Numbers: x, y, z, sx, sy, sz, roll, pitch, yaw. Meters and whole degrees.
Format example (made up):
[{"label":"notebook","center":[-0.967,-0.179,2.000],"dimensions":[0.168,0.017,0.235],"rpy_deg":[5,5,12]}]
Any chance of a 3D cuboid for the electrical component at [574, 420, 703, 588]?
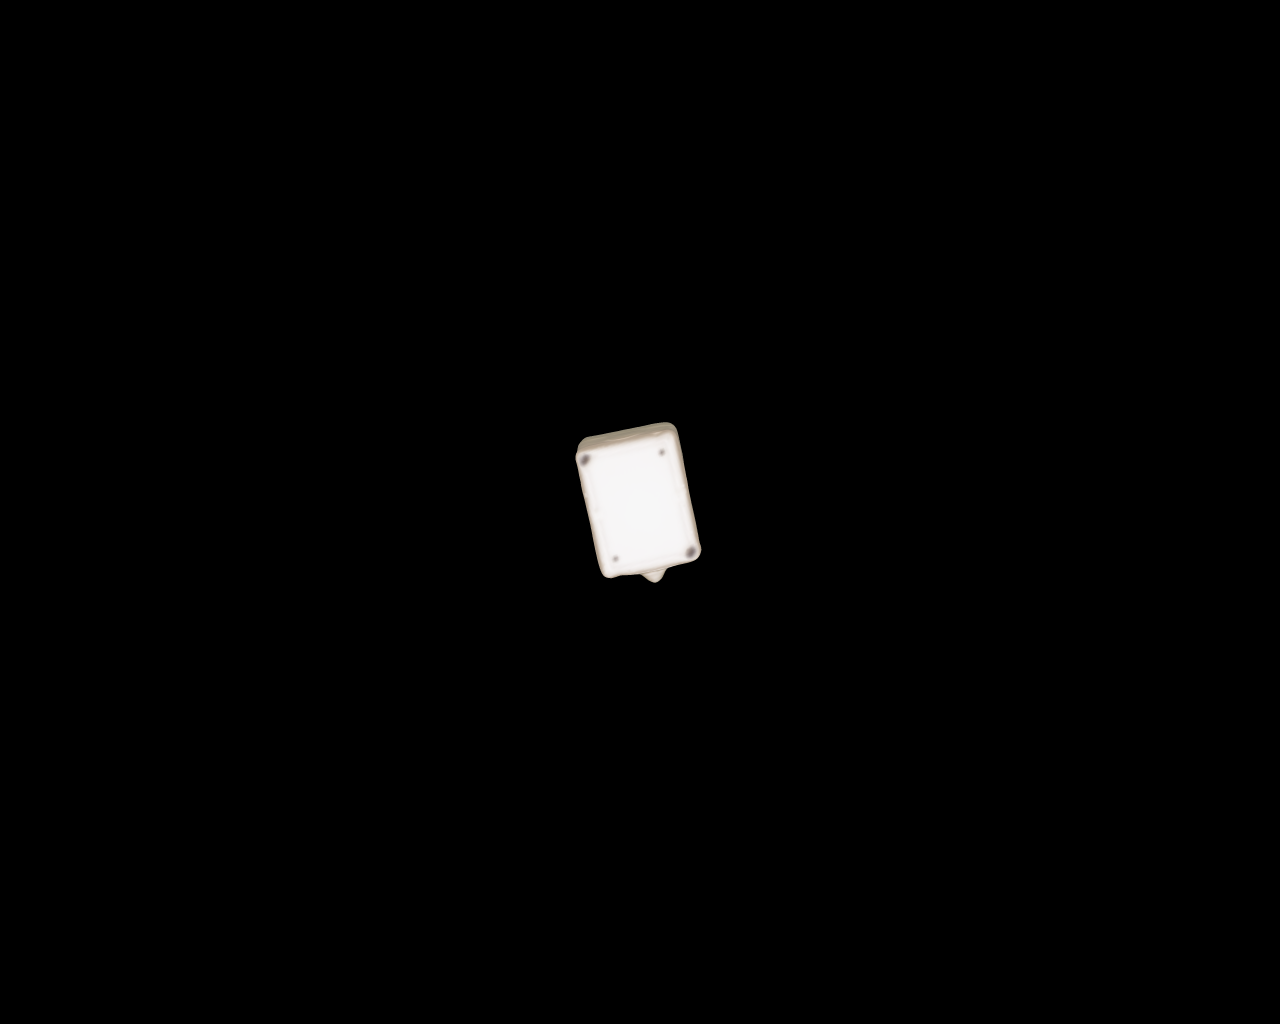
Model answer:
[{"label":"electrical component","center":[0.001,-0.003,0.650],"dimensions":[0.062,0.096,0.061],"rpy_deg":[-11,11,2]}]
